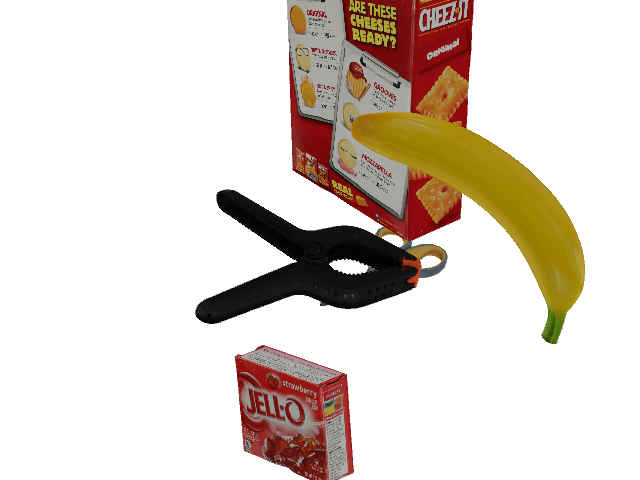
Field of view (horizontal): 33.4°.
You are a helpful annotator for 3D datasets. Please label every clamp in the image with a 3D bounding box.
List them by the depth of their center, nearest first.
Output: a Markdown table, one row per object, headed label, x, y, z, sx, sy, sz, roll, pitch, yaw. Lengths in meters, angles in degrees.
| label | x | y | z | sx | sy | sz | roll | pitch | yaw |
| --- | --- | --- | --- | --- | --- | --- | --- | --- | --- |
| clamp | -0.013 | 0.028 | 0.999 | 0.210 | 0.164 | 0.036 | 11 | -44 | 4 |

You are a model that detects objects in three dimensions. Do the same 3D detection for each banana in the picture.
| label | x | y | z | sx | sy | sz | roll | pitch | yaw |
| --- | --- | --- | --- | --- | --- | --- | --- | --- | --- |
| banana | 0.107 | -0.025 | 0.688 | 0.070 | 0.198 | 0.037 | -43 | -5 | 10 |

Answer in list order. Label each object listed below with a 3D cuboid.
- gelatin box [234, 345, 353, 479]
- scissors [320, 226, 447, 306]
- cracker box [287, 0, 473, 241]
| label | x | y | z | sx | sy | sz | roll | pitch | yaw |
| --- | --- | --- | --- | --- | --- | --- | --- | --- | --- |
| gelatin box | -0.019 | 0.118 | 0.727 | 0.030 | 0.073 | 0.089 | -18 | 21 | -41 |
| scissors | 0.056 | 0.024 | 1.194 | 0.201 | 0.016 | 0.096 | -11 | 42 | -36 |
| cracker box | 0.047 | -0.130 | 0.892 | 0.072 | 0.214 | 0.164 | -22 | 38 | -31 |
